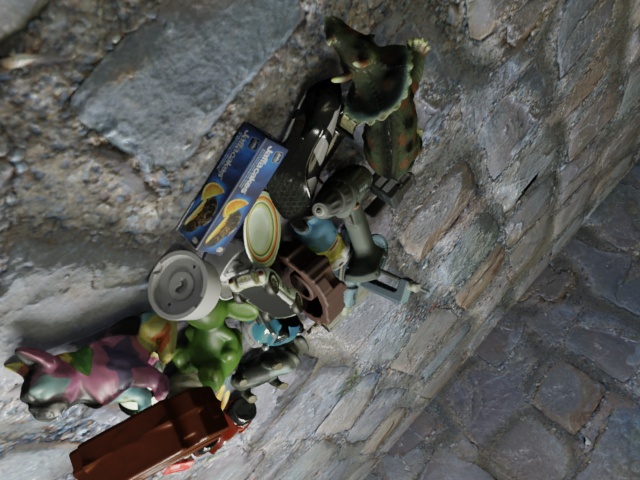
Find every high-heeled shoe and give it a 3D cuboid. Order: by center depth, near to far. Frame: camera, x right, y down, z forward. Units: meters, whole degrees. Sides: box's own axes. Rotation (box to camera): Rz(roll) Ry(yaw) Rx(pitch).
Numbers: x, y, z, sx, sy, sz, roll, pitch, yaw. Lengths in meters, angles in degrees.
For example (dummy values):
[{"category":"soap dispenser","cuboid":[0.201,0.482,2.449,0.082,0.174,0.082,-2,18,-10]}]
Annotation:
[{"category":"high-heeled shoe","cuboid":[-0.022,-0.150,0.900,0.248,0.086,0.145,113,2,-55]}]

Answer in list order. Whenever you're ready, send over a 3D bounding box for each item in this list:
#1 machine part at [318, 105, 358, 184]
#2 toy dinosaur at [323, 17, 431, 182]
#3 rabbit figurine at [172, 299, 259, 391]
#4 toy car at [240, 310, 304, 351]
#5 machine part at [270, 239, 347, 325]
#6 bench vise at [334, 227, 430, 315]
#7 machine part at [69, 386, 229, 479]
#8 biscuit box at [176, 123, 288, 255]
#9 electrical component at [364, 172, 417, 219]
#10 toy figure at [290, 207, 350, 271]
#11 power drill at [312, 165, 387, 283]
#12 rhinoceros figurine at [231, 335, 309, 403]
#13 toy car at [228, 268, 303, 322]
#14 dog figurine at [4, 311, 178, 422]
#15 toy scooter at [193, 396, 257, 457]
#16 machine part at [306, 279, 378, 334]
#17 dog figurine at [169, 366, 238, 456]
[{"category":"machine part","cuboid":[0.020,-0.167,0.942,0.138,0.039,0.084,-59,156,12]},{"category":"toy dinosaur","cuboid":[0.113,-0.184,0.887,0.404,0.131,0.192,71,33,-47]},{"category":"rabbit figurine","cuboid":[-0.184,0.155,0.952,0.159,0.121,0.170,-33,136,-34]},{"category":"toy car","cuboid":[-0.108,0.169,1.094,0.103,0.109,0.161,-32,164,13]},{"category":"machine part","cuboid":[-0.025,0.079,1.025,0.056,0.180,0.179,-40,148,-26]},{"category":"bench vise","cuboid":[0.103,0.081,1.141,0.129,0.241,0.223,6,103,-50]},{"category":"machine part","cuboid":[-0.251,0.307,0.821,0.201,0.087,0.201,-27,167,-3]},{"category":"biscuit box","cuboid":[-0.133,-0.076,0.818,0.202,0.059,0.062,-56,148,10]},{"category":"electrical component","cuboid":[0.137,-0.103,1.126,0.119,0.075,0.047,-44,149,-4]},{"category":"toy figure","cuboid":[0.000,-0.006,1.050,0.082,0.089,0.180,-38,141,5]},{"category":"power drill","cuboid":[0.054,-0.026,0.983,0.207,0.086,0.232,67,28,-22]},{"category":"rhinoceros figurine","cuboid":[-0.109,0.277,1.191,0.190,0.112,0.073,-28,117,-11]},{"category":"toy car","cuboid":[-0.090,0.095,0.939,0.074,0.056,0.201,-16,152,13]},{"category":"dog figurine","cuboid":[-0.334,0.175,0.793,0.219,0.191,0.108,22,141,-32]},{"category":"toy scooter","cuboid":[-0.230,0.438,1.236,0.184,0.075,0.135,-33,166,-44]},{"category":"machine part","cuboid":[0.057,0.135,1.279,0.243,0.079,0.079,-44,149,-10]},{"category":"dog figurine","cuboid":[-0.218,0.289,1.007,0.190,0.172,0.121,-31,156,-17]}]
